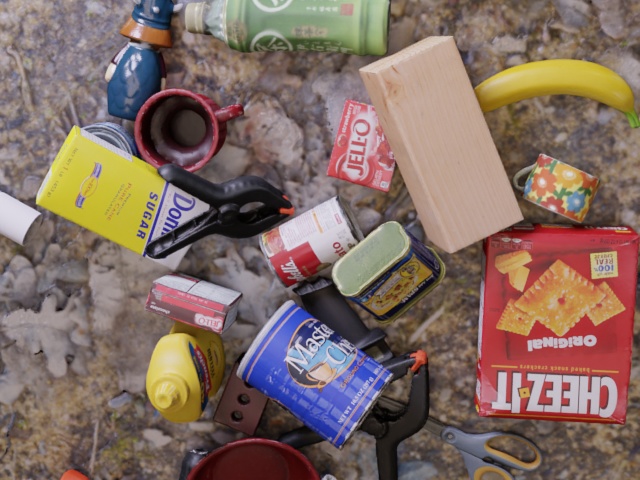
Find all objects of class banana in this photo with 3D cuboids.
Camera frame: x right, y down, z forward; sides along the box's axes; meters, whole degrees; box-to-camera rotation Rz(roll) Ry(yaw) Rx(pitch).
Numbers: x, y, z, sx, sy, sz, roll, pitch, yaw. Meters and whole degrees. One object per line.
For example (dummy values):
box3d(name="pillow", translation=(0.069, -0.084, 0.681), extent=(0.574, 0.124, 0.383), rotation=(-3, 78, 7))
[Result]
box3d(name="banana", translation=(0.253, -0.162, 1.156), extent=(0.198, 0.037, 0.070), rotation=(5, 100, 6))

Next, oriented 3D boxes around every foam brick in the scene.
box3d(name="foam brick", translation=(-0.084, 0.179, 1.239), extent=(0.053, 0.051, 0.078), rotation=(22, 101, 3))

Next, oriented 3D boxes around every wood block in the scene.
box3d(name="wood block", translation=(0.127, -0.102, 1.132), extent=(0.091, 0.090, 0.206), rotation=(-25, 104, -4))

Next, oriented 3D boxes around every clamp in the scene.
box3d(name="clamp", translation=(0.070, 0.218, 1.228), extent=(0.164, 0.036, 0.210), rotation=(38, 109, -3))
box3d(name="clamp", translation=(-0.110, -0.042, 1.170), extent=(0.171, 0.039, 0.120), rotation=(-14, 139, -22))

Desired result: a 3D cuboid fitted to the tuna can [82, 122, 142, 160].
box3d(name="tuna can", translation=(-0.250, -0.092, 1.224), extent=(0.086, 0.033, 0.086), rotation=(1, 99, 6))

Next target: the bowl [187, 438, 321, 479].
box3d(name="bowl", translation=(-0.078, 0.286, 1.226), extent=(0.162, 0.055, 0.162), rotation=(-2, 111, -5))

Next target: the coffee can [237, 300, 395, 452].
box3d(name="coffee can", translation=(-0.005, 0.147, 1.159), extent=(0.140, 0.102, 0.103), rotation=(35, 101, 9))

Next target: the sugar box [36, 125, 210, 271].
box3d(name="sugar box", translation=(-0.216, -0.044, 1.190), extent=(0.176, 0.048, 0.093), rotation=(28, 102, -21))

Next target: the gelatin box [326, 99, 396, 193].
box3d(name="gelatin box", translation=(0.053, -0.105, 1.190), extent=(0.073, 0.030, 0.089), rotation=(16, 100, 4))

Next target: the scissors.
box3d(name="scissors", translation=(0.155, 0.247, 1.241), extent=(0.202, 0.016, 0.096), rotation=(12, 102, 7))

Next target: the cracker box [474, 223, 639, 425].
box3d(name="cracker box", translation=(0.258, 0.090, 1.177), extent=(0.164, 0.072, 0.214), rotation=(2, 100, 6))

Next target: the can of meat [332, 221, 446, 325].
box3d(name="can of meat", translation=(0.075, 0.036, 1.175), extent=(0.102, 0.083, 0.057), rotation=(-41, 50, 11))

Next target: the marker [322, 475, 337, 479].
box3d(name="marker", translation=(-0.018, 0.321, 1.256), extent=(0.020, 0.020, 0.121), rotation=(36, 116, 0))

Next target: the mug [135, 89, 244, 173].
box3d(name="mug", translation=(-0.139, -0.126, 1.181), extent=(0.117, 0.081, 0.093), rotation=(-22, 96, 9))

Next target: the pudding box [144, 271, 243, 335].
box3d(name="pudding box", translation=(-0.139, 0.070, 1.196), extent=(0.090, 0.113, 0.039), rotation=(19, 97, 3))

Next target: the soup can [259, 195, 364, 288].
box3d(name="soup can", translation=(-0.008, 0.001, 1.194), extent=(0.102, 0.068, 0.068), rotation=(-27, 95, 9))

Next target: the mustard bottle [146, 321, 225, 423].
box3d(name="mustard bottle", translation=(-0.149, 0.147, 1.169), extent=(0.058, 0.191, 0.096), rotation=(-8, 98, 7))

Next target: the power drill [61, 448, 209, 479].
box3d(name="power drill", translation=(-0.219, 0.327, 1.274), extent=(0.187, 0.057, 0.184), rotation=(8, 97, 6))
